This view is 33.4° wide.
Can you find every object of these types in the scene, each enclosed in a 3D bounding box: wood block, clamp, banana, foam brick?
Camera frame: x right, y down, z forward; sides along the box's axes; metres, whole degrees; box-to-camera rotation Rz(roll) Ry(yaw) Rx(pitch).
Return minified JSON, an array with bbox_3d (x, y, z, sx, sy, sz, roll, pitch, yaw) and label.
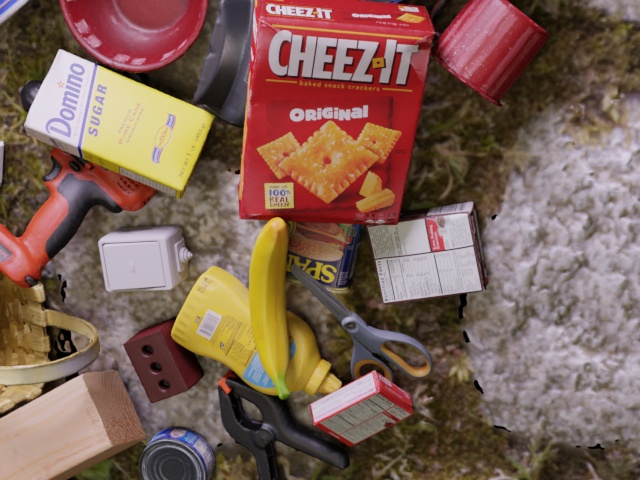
[{"bbox_3d":[-0.318,0.235,1.225,0.206,0.090,0.090,-28,80,13],"label":"wood block"},{"bbox_3d":[-0.062,0.228,1.211,0.171,0.039,0.120,45,105,4],"label":"clamp"},{"bbox_3d":[-0.047,0.062,1.088,0.070,0.037,0.198,29,128,52],"label":"banana"},{"bbox_3d":[-0.177,0.136,1.207,0.053,0.051,0.078,-22,99,19],"label":"foam brick"}]

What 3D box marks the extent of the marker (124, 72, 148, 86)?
[{"bbox_3d":[-0.225,-0.210,1.138,0.020,0.020,0.121,-38,94,20],"label":"marker"}]

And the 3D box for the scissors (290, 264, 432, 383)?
[{"bbox_3d":[0.028,0.102,1.129,0.201,0.016,0.096,30,124,-18],"label":"scissors"}]

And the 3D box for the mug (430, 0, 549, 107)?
[{"bbox_3d":[0.154,-0.194,1.015,0.117,0.093,0.081,46,108,26],"label":"mug"}]

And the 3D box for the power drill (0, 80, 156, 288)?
[{"bbox_3d":[-0.298,-0.057,1.141,0.184,0.057,0.187,43,82,4],"label":"power drill"}]

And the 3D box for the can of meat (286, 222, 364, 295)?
[{"bbox_3d":[-0.007,0.001,1.124,0.102,0.057,0.084,15,106,10],"label":"can of meat"}]

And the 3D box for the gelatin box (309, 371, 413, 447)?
[{"bbox_3d":[0.046,0.183,1.156,0.089,0.030,0.073,-31,137,20],"label":"gelatin box"}]

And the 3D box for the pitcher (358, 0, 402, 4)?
[{"bbox_3d":[0.069,-0.304,0.984,0.243,0.149,0.145,12,67,7],"label":"pitcher"}]

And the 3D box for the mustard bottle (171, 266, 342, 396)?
[{"bbox_3d":[-0.062,0.115,1.168,0.191,0.058,0.096,31,111,4],"label":"mustard bottle"}]

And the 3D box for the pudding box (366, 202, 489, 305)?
[{"bbox_3d":[0.111,0.015,1.107,0.114,0.039,0.090,-8,104,18],"label":"pudding box"}]

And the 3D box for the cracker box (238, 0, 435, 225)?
[{"bbox_3d":[0.010,-0.119,1.024,0.164,0.072,0.214,3,124,-8],"label":"cracker box"}]

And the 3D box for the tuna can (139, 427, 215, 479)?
[{"bbox_3d":[-0.168,0.265,1.251,0.086,0.033,0.086,4,106,13],"label":"tuna can"}]

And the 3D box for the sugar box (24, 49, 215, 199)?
[{"bbox_3d":[-0.208,-0.120,1.112,0.176,0.048,0.093,23,77,-6],"label":"sugar box"}]

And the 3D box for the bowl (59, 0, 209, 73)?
[{"bbox_3d":[-0.183,-0.256,1.093,0.162,0.055,0.162,4,108,12],"label":"bowl"}]

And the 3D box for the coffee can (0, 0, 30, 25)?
[{"bbox_3d":[-0.351,-0.295,1.081,0.103,0.102,0.140,-32,114,20],"label":"coffee can"}]
